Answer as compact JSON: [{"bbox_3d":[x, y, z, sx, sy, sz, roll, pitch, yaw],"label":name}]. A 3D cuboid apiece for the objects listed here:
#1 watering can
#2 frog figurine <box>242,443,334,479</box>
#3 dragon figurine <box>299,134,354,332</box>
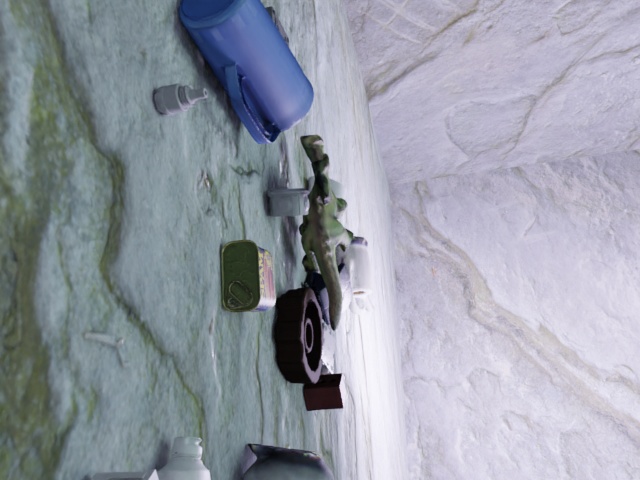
[{"bbox_3d":[0.104,0.107,1.497,0.344,0.104,0.227,38,45,-71],"label":"watering can"},{"bbox_3d":[-0.048,0.373,0.706,0.136,0.121,0.162,24,64,-36],"label":"frog figurine"},{"bbox_3d":[0.003,-0.052,1.028,0.237,0.122,0.420,78,2,-52],"label":"dragon figurine"}]
